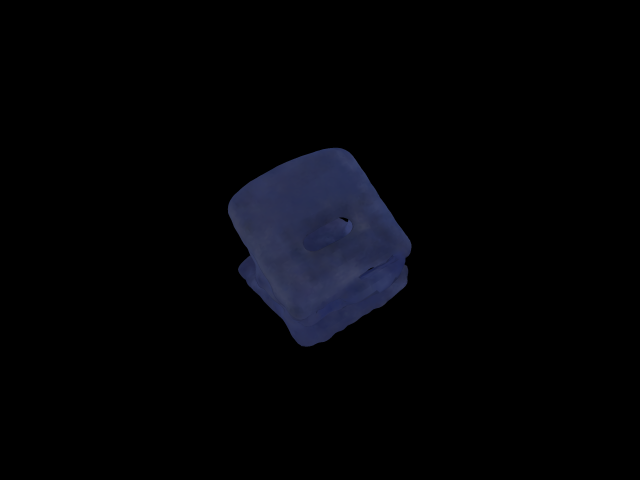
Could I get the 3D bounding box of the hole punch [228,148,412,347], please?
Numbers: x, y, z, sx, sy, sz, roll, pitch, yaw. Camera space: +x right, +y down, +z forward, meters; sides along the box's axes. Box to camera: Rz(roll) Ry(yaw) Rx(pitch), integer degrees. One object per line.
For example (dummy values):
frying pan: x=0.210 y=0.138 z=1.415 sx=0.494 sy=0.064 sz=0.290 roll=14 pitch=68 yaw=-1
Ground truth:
hole punch: x=0.004 y=0.001 z=0.400 sx=0.109 sy=0.091 sz=0.100 roll=-29 pitch=54 yaw=-24
